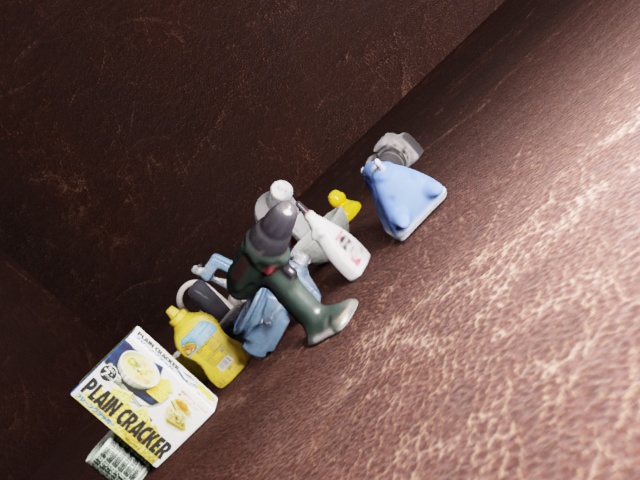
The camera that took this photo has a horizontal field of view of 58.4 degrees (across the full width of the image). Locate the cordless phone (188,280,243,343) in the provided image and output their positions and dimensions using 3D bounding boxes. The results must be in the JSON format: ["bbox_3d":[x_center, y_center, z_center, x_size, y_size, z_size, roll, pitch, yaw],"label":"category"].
[{"bbox_3d":[-0.242,0.189,1.275,0.094,0.185,0.148,-36,13,43],"label":"cordless phone"}]

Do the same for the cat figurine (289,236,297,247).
[{"bbox_3d":[-0.071,-0.019,1.657,0.128,0.118,0.067,-51,12,-35],"label":"cat figurine"}]

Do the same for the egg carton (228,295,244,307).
[{"bbox_3d":[-0.200,0.149,1.636,0.150,0.069,0.107,-45,9,-2],"label":"egg carton"}]

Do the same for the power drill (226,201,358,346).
[{"bbox_3d":[-0.045,0.061,0.900,0.229,0.208,0.076,-36,13,43],"label":"power drill"}]

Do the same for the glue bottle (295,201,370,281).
[{"bbox_3d":[0.017,-0.007,1.040,0.037,0.173,0.078,-38,11,34],"label":"glue bottle"}]

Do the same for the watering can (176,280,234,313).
[{"bbox_3d":[-0.270,0.181,1.408,0.101,0.194,0.172,-50,10,-27],"label":"watering can"}]

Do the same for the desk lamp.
[{"bbox_3d":[-0.064,-0.057,1.491,0.118,0.213,0.203,-49,10,-22],"label":"desk lamp"}]

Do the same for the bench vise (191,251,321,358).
[{"bbox_3d":[-0.120,0.085,1.088,0.208,0.220,0.121,-48,10,-18],"label":"bench vise"}]

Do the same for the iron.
[{"bbox_3d":[0.124,-0.091,1.041,0.118,0.141,0.258,-45,9,-2],"label":"iron"}]

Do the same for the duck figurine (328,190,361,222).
[{"bbox_3d":[0.056,-0.093,1.527,0.077,0.086,0.104,-40,10,28],"label":"duck figurine"}]

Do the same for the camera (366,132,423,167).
[{"bbox_3d":[0.168,-0.199,1.454,0.143,0.101,0.137,-36,13,45],"label":"camera"}]

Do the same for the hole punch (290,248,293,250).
[{"bbox_3d":[-0.106,0.064,1.531,0.109,0.091,0.101,-50,11,-30],"label":"hole punch"}]

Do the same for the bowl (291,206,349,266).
[{"bbox_3d":[0.012,0.005,1.322,0.167,0.075,0.167,-43,9,9],"label":"bowl"}]
